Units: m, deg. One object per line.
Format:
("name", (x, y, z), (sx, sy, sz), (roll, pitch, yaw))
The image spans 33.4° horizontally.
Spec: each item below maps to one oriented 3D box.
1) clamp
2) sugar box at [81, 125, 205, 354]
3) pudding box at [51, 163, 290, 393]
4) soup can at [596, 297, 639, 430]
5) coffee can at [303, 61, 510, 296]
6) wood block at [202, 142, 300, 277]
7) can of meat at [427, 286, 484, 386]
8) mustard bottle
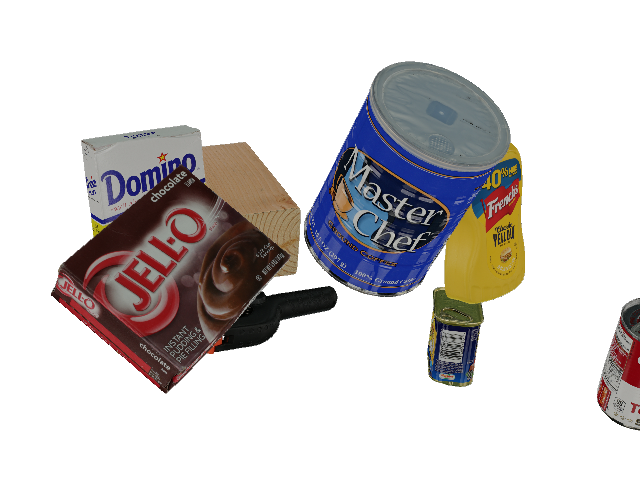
("clamp", (-0.075, 0.064, 1.065), (0.120, 0.039, 0.171), (14, 21, 32))
("sugar box", (-0.139, -0.002, 0.885), (0.093, 0.176, 0.048), (-12, 19, -25))
("pudding box", (-0.086, 0.020, 0.625), (0.113, 0.090, 0.039), (-47, -4, -42))
("soup can", (0.291, 0.111, 0.954), (0.068, 0.102, 0.068), (3, 36, -3))
("coffee can", (0.059, -0.042, 0.767), (0.102, 0.103, 0.140), (0, -41, -27))
("wood block", (-0.102, -0.039, 1.318), (0.090, 0.090, 0.206), (-7, 29, -20))
("can of meat", (0.157, 0.113, 1.259), (0.057, 0.084, 0.102), (6, 20, 3))
("mustard bottle", (0.159, -0.041, 1.040), (0.096, 0.192, 0.058), (-20, 24, -38))
